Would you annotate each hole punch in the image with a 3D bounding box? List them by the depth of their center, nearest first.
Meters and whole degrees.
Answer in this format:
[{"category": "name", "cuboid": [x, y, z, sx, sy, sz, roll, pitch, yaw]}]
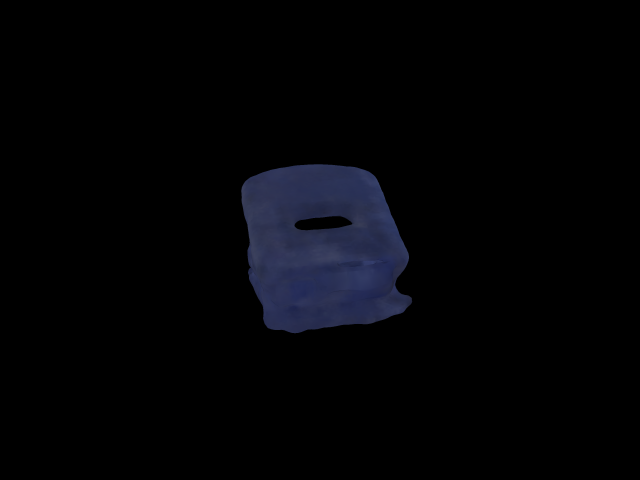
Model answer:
[{"category": "hole punch", "cuboid": [0.004, 0.001, 0.400, 0.109, 0.091, 0.101, -6, 23, -14]}]
